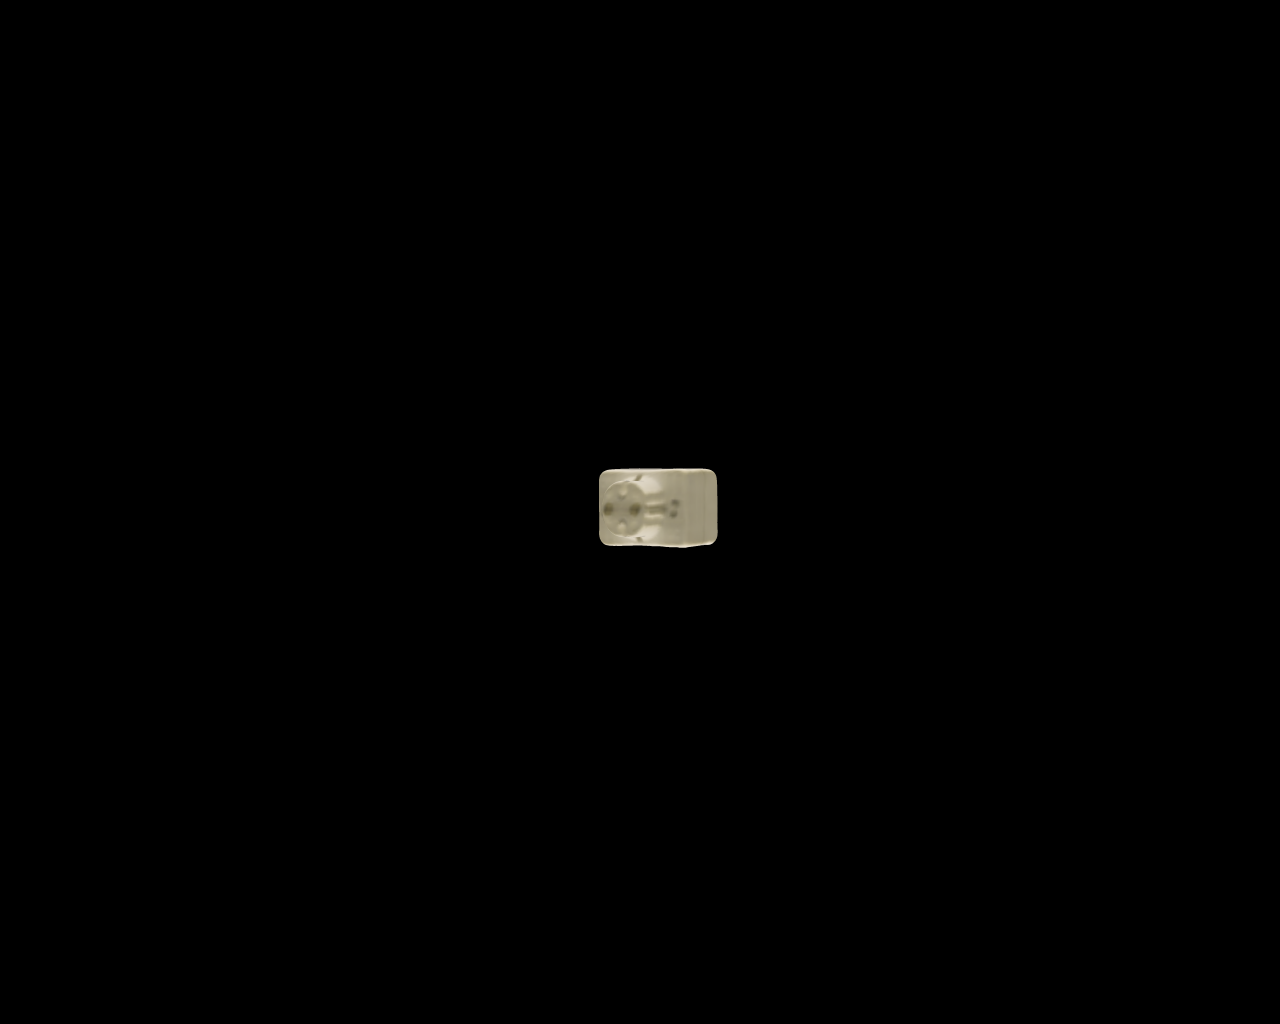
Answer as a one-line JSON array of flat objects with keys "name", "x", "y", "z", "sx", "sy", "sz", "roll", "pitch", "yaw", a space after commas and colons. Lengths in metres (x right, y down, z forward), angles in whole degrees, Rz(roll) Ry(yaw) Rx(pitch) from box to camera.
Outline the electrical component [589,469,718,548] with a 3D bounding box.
[{"name": "electrical component", "x": 0.001, "y": -0.003, "z": 0.650, "sx": 0.066, "sy": 0.047, "sz": 0.077, "roll": 1, "pitch": 3, "yaw": 34}]
